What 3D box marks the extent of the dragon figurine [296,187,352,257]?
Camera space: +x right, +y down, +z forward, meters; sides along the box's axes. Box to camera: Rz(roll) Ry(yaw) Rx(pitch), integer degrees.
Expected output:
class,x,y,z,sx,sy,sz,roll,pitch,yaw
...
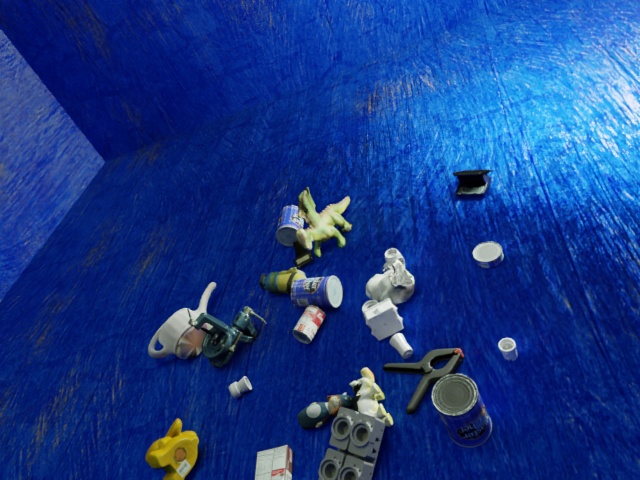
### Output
class,x,y,z,sx,sy,sz,roll,pitch,yaw
dragon figurine,0.006,-0.097,1.925,0.121,0.238,0.420,-14,39,30

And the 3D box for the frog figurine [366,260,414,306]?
class,x,y,z,sx,sy,sz,roll,pitch,yaw
frog figurine,0.213,0.154,1.599,0.156,0.122,0.141,-49,27,40

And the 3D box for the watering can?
class,x,y,z,sx,sy,sz,roll,pitch,yaw
watering can,-0.462,0.297,1.851,0.226,0.102,0.353,17,55,45
